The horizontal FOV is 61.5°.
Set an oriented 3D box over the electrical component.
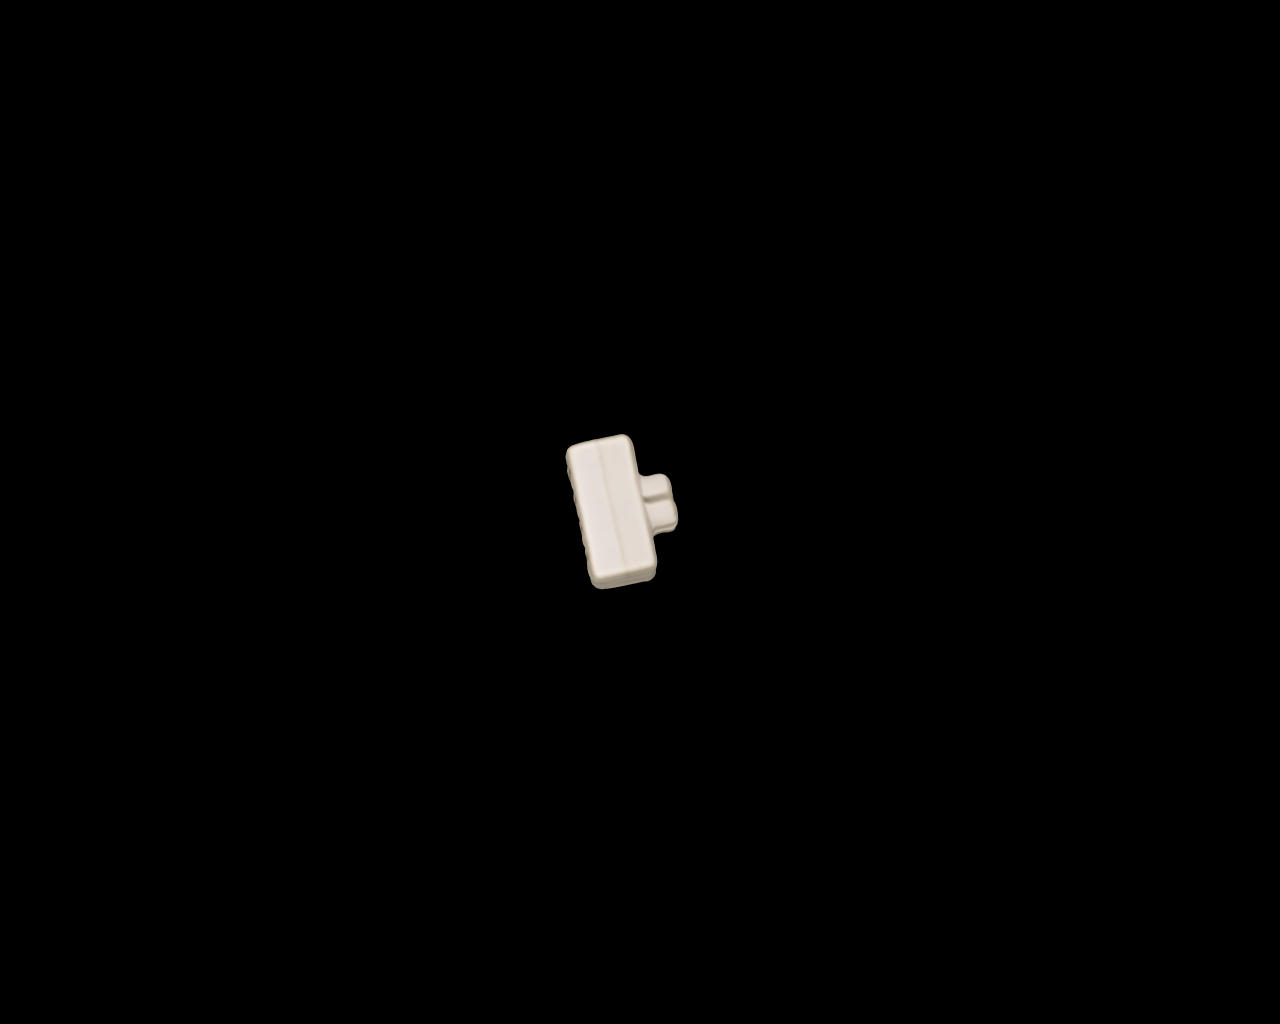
[{"bbox_3d":[0.001,-0.003,0.650,0.076,0.083,0.047,-11,-11,-2],"label":"electrical component"}]
